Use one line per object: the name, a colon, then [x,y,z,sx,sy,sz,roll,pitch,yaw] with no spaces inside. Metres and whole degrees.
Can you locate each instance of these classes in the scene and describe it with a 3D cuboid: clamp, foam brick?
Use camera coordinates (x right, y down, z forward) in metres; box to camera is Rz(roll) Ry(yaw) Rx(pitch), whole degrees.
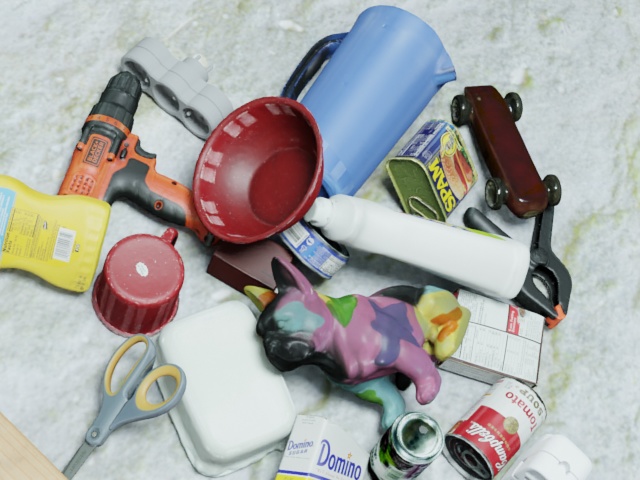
clamp: [0.257,0.020,1.266,0.120,0.039,0.171,-20,70,-19]
foam brick: [-0.076,0.025,1.155,0.078,0.051,0.053,31,62,-1]

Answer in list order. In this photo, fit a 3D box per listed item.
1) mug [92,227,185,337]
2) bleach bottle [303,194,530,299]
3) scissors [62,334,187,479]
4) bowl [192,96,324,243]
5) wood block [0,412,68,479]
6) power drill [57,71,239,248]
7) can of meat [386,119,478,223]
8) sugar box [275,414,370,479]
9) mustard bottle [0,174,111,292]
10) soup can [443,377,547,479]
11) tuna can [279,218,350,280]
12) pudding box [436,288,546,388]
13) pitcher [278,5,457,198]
mug: [-0.179,0.036,1.102,0.093,0.082,0.117,33,61,0]
bleach bottle: [0.100,0.000,1.156,0.250,0.103,0.068,16,91,-28]
scissors: [-0.196,0.187,1.027,0.096,0.016,0.201,13,69,22]
bowl: [-0.053,-0.065,1.106,0.055,0.162,0.162,31,48,-52]
wood block: [-0.306,0.216,0.959,0.206,0.091,0.090,41,53,11]
power drill: [-0.175,-0.085,1.175,0.187,0.057,0.184,19,66,-4]
can of meat: [0.133,-0.078,1.244,0.083,0.058,0.102,-48,126,-32]
sugar box: [-0.011,0.269,1.040,0.093,0.048,0.176,47,54,-42]
mustard bottle: [-0.317,-0.015,1.088,0.191,0.058,0.096,15,100,-8]
soup can: [0.187,0.203,1.142,0.068,0.069,0.102,46,61,7]
tuna can: [-0.008,0.001,1.166,0.034,0.086,0.086,-45,83,10]
pudding box: [0.193,0.114,1.202,0.113,0.039,0.090,17,62,-6]
pitcher: [0.031,-0.149,1.236,0.145,0.149,0.242,42,63,-12]
